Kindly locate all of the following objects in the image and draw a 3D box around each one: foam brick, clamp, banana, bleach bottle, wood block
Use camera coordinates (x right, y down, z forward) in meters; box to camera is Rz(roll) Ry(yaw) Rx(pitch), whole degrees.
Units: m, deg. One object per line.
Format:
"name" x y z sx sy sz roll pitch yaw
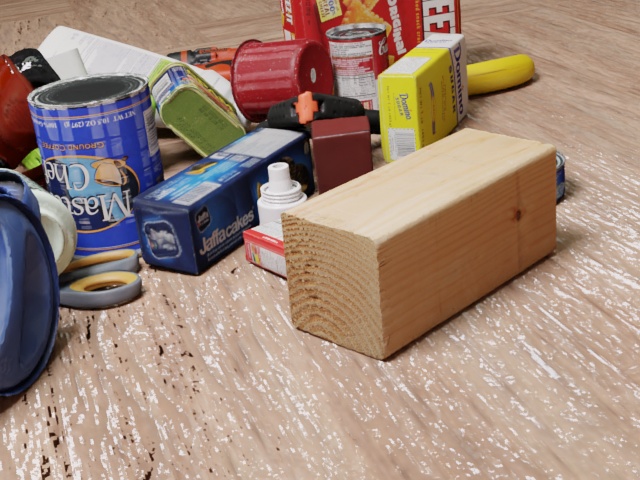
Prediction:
"foam brick" 0.022 -0.066 0.953 0.053 0.078 0.051 -5 24 2
"clamp" -0.009 -0.119 1.068 0.165 0.036 0.209 -4 0 14
"banana" 0.182 -0.190 1.264 0.197 0.037 0.070 -14 6 -21
"bleach bottle" -0.199 -0.168 1.214 0.251 0.068 0.102 16 53 8
"wood block" 0.078 -0.004 0.775 0.090 0.091 0.205 17 32 42

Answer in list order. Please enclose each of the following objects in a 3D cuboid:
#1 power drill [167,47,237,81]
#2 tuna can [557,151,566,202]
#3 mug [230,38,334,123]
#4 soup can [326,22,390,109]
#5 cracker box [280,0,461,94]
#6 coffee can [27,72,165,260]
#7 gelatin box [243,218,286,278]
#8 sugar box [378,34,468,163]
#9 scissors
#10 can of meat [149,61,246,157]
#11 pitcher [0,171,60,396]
"power drill" -0.158 -0.203 1.351 0.184 0.057 0.187 -8 23 -2
"tuna can" 0.173 -0.055 0.941 0.086 0.034 0.086 -6 23 2
"mug" -0.033 -0.182 1.167 0.082 0.093 0.117 1 34 32
"soup can" 0.045 -0.187 1.200 0.068 0.102 0.068 -6 23 2
"cracker box" 0.064 -0.253 1.274 0.213 0.164 0.072 -16 27 -21
"coffee can" -0.187 -0.064 0.921 0.103 0.140 0.103 -5 23 2
"gelatin box" -0.006 0.001 0.863 0.089 0.030 0.073 -21 25 -32
"sugar box" 0.111 -0.150 1.107 0.048 0.093 0.176 6 26 25
"scissors" -0.226 0.047 0.828 0.201 0.016 0.096 -20 25 -29
"can of meat" -0.129 -0.132 1.127 0.057 0.102 0.084 -46 26 8
"pitcher" -0.312 0.033 0.739 0.243 0.145 0.149 -3 7 16
